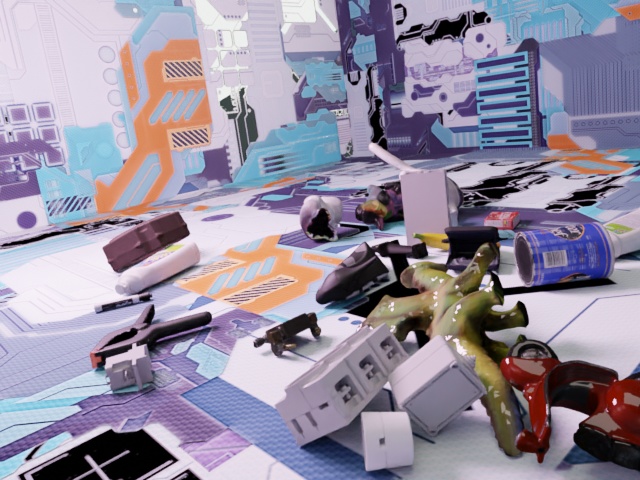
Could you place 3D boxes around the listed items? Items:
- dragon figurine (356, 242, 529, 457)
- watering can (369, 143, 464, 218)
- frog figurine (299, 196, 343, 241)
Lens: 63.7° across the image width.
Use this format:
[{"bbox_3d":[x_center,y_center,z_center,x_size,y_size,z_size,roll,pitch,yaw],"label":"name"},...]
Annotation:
[{"bbox_3d":[0.160,0.133,0.727,0.241,0.121,0.419,-21,20,28],"label":"dragon figurine"},{"bbox_3d":[0.310,-0.182,1.588,0.224,0.102,0.353,0,44,-51],"label":"watering can"},{"bbox_3d":[0.005,-0.075,1.493,0.121,0.136,0.163,-32,24,22],"label":"frog figurine"}]
